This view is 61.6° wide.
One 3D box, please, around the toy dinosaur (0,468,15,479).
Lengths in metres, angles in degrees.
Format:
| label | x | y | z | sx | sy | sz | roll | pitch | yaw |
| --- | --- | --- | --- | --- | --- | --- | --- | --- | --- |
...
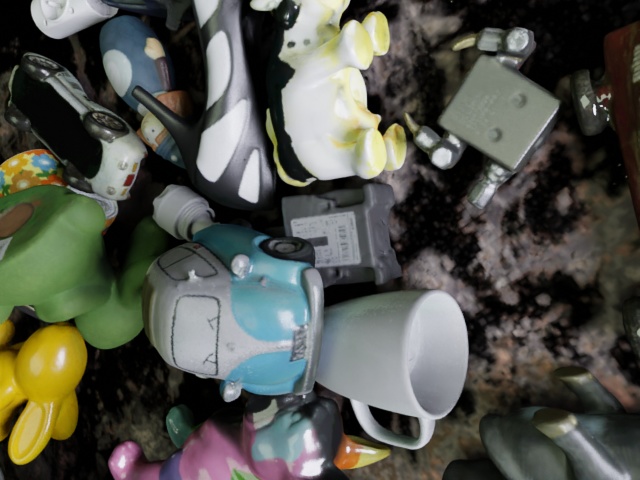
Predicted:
| label | x | y | z | sx | sy | sz | roll | pitch | yaw |
| --- | --- | --- | --- | --- | --- | --- | --- | --- | --- |
| toy dinosaur | -0.375 | 0.298 | 0.580 | 0.472 | 0.105 | 0.198 | -3 | 120 | 23 |

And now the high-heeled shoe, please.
| label | x | y | z | sx | sy | sz | roll | pitch | yaw |
| --- | --- | --- | --- | --- | --- | --- | --- | --- | --- |
| high-heeled shoe | -0.035 | -0.146 | 0.410 | 0.145 | 0.086 | 0.248 | 36 | 100 | -7 |

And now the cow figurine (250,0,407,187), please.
| label | x | y | z | sx | sy | sz | roll | pitch | yaw |
| --- | --- | --- | --- | --- | --- | --- | --- | --- | --- |
| cow figurine | -0.003 | -0.121 | 0.368 | 0.098 | 0.068 | 0.167 | -3 | 107 | 30 |

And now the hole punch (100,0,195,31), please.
| label | x | y | z | sx | sy | sz | roll | pitch | yaw |
| --- | --- | --- | --- | --- | --- | --- | --- | --- | --- |
| hole punch | -0.139 | -0.247 | 0.449 | 0.116 | 0.092 | 0.142 | 15 | 94 | -5 |

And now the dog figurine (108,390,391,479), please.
| label | x | y | z | sx | sy | sz | roll | pitch | yaw |
| --- | --- | --- | --- | --- | --- | --- | --- | --- | --- |
| dog figurine | -0.053 | 0.202 | 0.427 | 0.219 | 0.108 | 0.191 | -10 | 89 | 28 |

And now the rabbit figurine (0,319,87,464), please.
| label | x | y | z | sx | sy | sz | roll | pitch | yaw |
| --- | --- | --- | --- | --- | --- | --- | --- | --- | --- |
| rabbit figurine | -0.326 | 0.153 | 0.578 | 0.173 | 0.122 | 0.162 | -23 | 86 | 11 |

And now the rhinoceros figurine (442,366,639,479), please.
| label | x | y | z | sx | sy | sz | roll | pitch | yaw |
| --- | --- | --- | --- | --- | --- | --- | --- | --- | --- |
| rhinoceros figurine | 0.165 | 0.138 | 0.318 | 0.190 | 0.073 | 0.112 | -14 | 99 | 29 |

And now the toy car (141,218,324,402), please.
| label | x | y | z | sx | sy | sz | roll | pitch | yaw |
| --- | --- | --- | --- | --- | --- | --- | --- | --- | --- |
| toy car | -0.072 | 0.042 | 0.380 | 0.162 | 0.103 | 0.109 | 29 | 117 | 49 |

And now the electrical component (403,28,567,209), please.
| label | x | y | z | sx | sy | sz | roll | pitch | yaw |
| --- | --- | --- | --- | --- | --- | --- | --- | --- | --- |
| electrical component | 0.105 | -0.081 | 0.340 | 0.078 | 0.045 | 0.102 | 46 | 115 | 20 |

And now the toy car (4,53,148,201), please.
| label | x | y | z | sx | sy | sz | roll | pitch | yaw |
| --- | --- | --- | --- | --- | --- | --- | --- | --- | --- |
| toy car | -0.249 | -0.115 | 0.535 | 0.202 | 0.056 | 0.073 | 40 | 112 | 23 |

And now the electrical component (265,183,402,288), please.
| label | x | y | z | sx | sy | sz | roll | pitch | yaw |
| --- | --- | --- | --- | --- | --- | --- | --- | --- | --- |
| electrical component | -0.001 | -0.001 | 0.408 | 0.119 | 0.047 | 0.074 | -3 | 94 | 29 |

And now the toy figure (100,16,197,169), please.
| label | x | y | z | sx | sy | sz | roll | pitch | yaw |
| --- | --- | --- | --- | --- | --- | --- | --- | --- | --- |
| toy figure | -0.145 | -0.123 | 0.475 | 0.154 | 0.058 | 0.064 | 61 | 162 | 11 |

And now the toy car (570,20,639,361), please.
| label | x | y | z | sx | sy | sz | roll | pitch | yaw |
| --- | --- | --- | --- | --- | --- | --- | --- | --- | --- |
| toy car | 0.199 | -0.024 | 0.289 | 0.089 | 0.053 | 0.202 | -13 | 89 | 34 |

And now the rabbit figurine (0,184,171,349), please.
| label | x | y | z | sx | sy | sz | roll | pitch | yaw |
| --- | --- | --- | --- | --- | --- | --- | --- | --- | --- |
| rabbit figurine | -0.209 | 0.029 | 0.490 | 0.159 | 0.170 | 0.121 | -25 | 46 | 3 |

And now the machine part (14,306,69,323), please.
| label | x | y | z | sx | sy | sz | roll | pitch | yaw |
| --- | --- | --- | --- | --- | --- | --- | --- | --- | --- |
| machine part | -0.314 | 0.056 | 0.566 | 0.139 | 0.084 | 0.039 | 1 | 64 | 47 |

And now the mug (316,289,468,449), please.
| label | x | y | z | sx | sy | sz | roll | pitch | yaw |
| --- | --- | --- | --- | --- | --- | --- | --- | --- | --- |
| mug | 0.041 | 0.086 | 0.380 | 0.107 | 0.081 | 0.109 | -1 | 102 | 42 |
